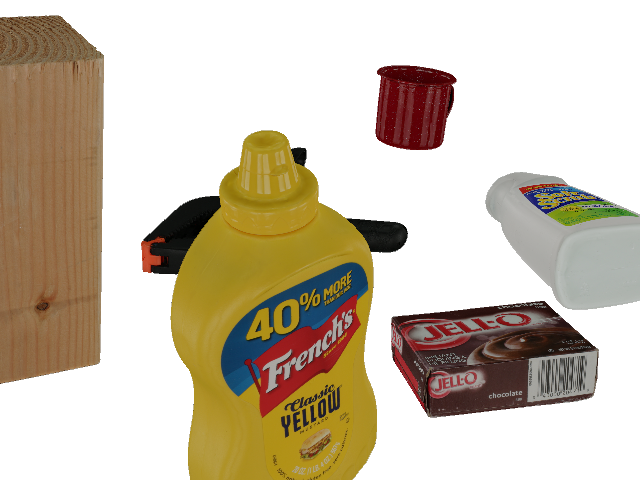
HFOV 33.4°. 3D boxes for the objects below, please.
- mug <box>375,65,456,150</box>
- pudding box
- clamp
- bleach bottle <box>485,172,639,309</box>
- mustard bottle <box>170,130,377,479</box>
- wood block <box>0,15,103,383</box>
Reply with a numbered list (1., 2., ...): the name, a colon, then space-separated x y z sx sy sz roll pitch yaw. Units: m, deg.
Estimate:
1. mug: 0.117 -0.158 1.262 0.093 0.081 0.117 23 28 37
2. pudding box: 0.110 0.075 0.694 0.113 0.039 0.090 -3 18 -10
3. clamp: -0.055 -0.020 0.890 0.209 0.036 0.165 -14 36 -23
4. bleach bottle: 0.201 -0.014 0.935 0.102 0.068 0.251 -7 18 -11
5. mustard bottle: -0.019 0.038 0.478 0.096 0.192 0.058 -23 39 -28
6. wood block: -0.190 -0.024 0.655 0.090 0.206 0.090 -9 31 -29
